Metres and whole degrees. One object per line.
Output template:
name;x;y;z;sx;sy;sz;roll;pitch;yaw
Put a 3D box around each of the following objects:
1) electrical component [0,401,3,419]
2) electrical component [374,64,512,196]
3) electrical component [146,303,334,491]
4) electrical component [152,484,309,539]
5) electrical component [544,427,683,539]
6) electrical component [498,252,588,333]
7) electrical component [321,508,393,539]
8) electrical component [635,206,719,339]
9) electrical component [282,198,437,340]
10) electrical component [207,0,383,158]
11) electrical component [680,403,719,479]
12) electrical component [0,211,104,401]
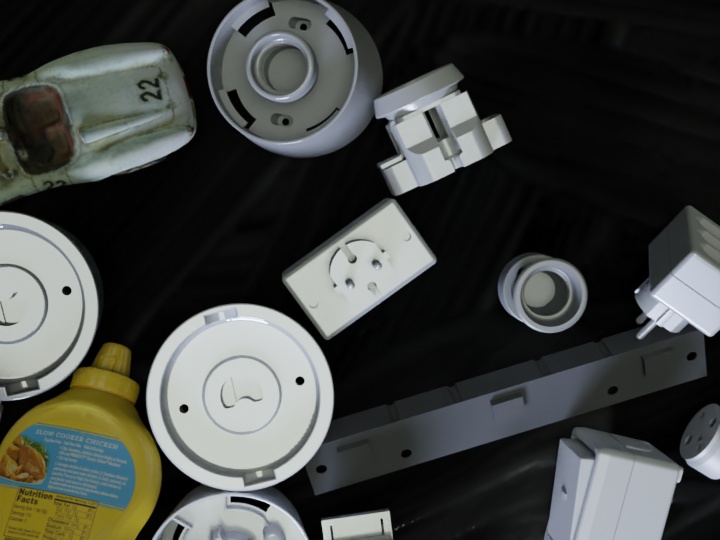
electrical component;-0.251;0.100;0.640;0.057;0.058;0.078;15;94;-8
electrical component;0.043;-0.087;0.644;0.078;0.058;0.057;-26;99;-2
electrical component;-0.069;0.073;0.646;0.108;0.060;0.108;0;90;-1
electrical component;-0.078;0.175;0.655;0.099;0.064;0.099;0;95;-4
electrical component;0.151;0.153;0.670;0.061;0.061;0.096;14;94;-5
electrical component;0.110;0.013;0.658;0.045;0.055;0.045;0;95;-4
electrical component;0.001;0.185;0.662;0.042;0.064;0.081;-7;96;-4
electrical component;0.197;0.012;0.664;0.047;0.065;0.076;34;121;-6
electrical component;0.000;0.000;0.639;0.083;0.075;0.047;-36;96;0
electrical component;-0.040;-0.118;0.644;0.099;0.064;0.099;0;92;9
electrical component;0.238;0.116;0.682;0.055;0.045;0.045;31;92;-6
electrical component;-0.204;0.018;0.634;0.108;0.060;0.108;0;95;-4
